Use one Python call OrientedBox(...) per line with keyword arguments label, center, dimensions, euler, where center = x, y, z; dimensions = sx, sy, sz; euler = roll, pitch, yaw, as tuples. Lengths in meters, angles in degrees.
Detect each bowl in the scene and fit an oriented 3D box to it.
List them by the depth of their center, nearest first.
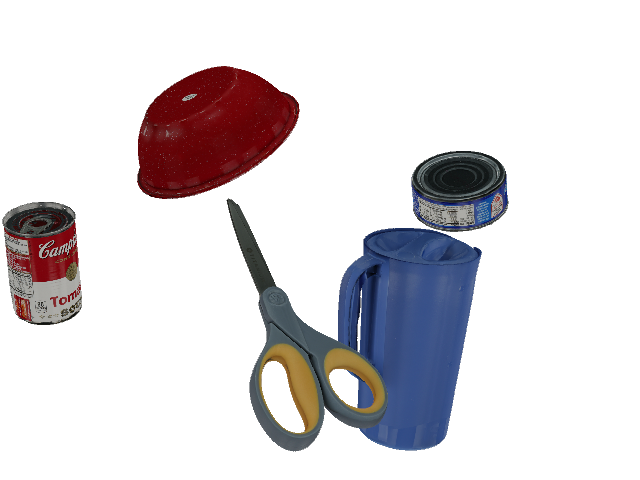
OrientedBox(label="bowl", center=(-0.103, -0.107, 0.947), dimensions=(0.162, 0.055, 0.162), euler=(-20, 32, 13))

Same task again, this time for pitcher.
OrientedBox(label="pitcher", center=(0.097, 0.115, 1.228), dimensions=(0.149, 0.243, 0.145), euler=(7, 17, 6))

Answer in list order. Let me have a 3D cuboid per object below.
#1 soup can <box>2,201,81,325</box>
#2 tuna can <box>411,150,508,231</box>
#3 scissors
OrientedBox(label="soup can", center=(-0.269, 0.023, 1.038), dimensions=(0.068, 0.102, 0.068), euler=(2, 28, -1))
OrientedBox(label="tuna can", center=(0.124, -0.046, 0.955), dimensions=(0.086, 0.034, 0.086), euler=(-7, 35, 4))
OrientedBox(label="scissors", center=(-0.011, 0.049, 0.694), dimensions=(0.096, 0.202, 0.016), euler=(9, -46, -16))
